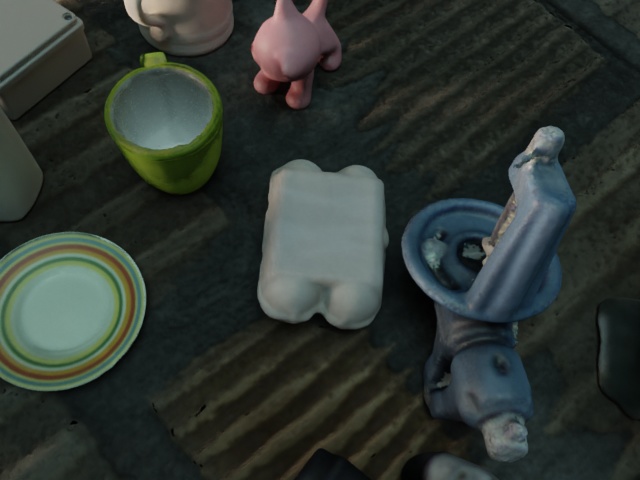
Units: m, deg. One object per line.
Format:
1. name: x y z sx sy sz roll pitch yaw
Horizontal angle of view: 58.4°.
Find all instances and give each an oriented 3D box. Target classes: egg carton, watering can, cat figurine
1. egg carton: 0.004 0.002 0.489 0.107 0.069 0.150 5 64 -5
2. watering can: -0.133 -0.283 0.536 0.101 0.194 0.173 3 64 -6
3. cat figurine: -0.022 -0.191 0.550 0.067 0.118 0.128 27 64 6

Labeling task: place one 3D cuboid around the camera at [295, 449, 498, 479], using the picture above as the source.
1. camera: 0.045 0.194 0.386 0.136 0.101 0.143 38 66 11

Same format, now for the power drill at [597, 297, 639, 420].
1. power drill: 0.296 0.055 0.425 0.075 0.208 0.229 12 64 -1

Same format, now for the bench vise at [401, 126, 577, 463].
1. bench vise: 0.136 0.037 0.406 0.122 0.220 0.207 -15 68 -14
